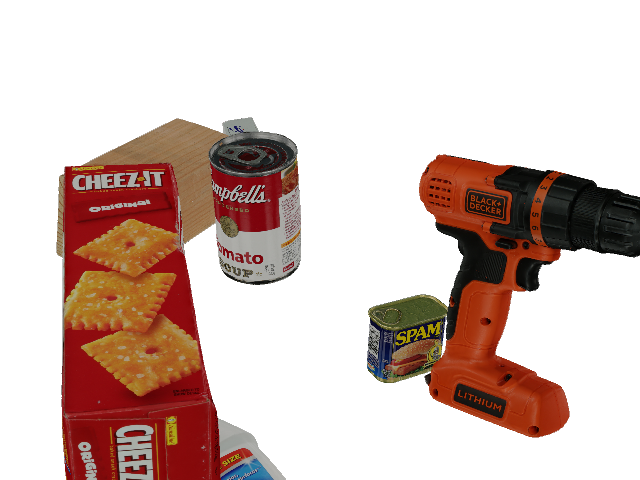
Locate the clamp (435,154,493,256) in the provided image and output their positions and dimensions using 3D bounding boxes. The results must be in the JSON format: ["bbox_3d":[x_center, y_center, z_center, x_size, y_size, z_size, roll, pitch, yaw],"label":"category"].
[{"bbox_3d":[0.168,-0.041,1.039,0.120,0.039,0.171,-7,34,-12],"label":"clamp"}]

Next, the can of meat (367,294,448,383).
[{"bbox_3d":[0.108,0.124,1.344,0.101,0.084,0.058,-12,30,-28],"label":"can of meat"}]

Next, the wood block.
[{"bbox_3d":[-0.173,-0.048,1.111,0.090,0.091,0.205,21,29,19],"label":"wood block"}]

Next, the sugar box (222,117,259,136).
[{"bbox_3d":[-0.091,-0.054,1.318,0.048,0.176,0.093,-10,24,-8],"label":"sugar box"}]

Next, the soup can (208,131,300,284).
[{"bbox_3d":[-0.050,-0.025,0.836,0.068,0.102,0.068,-1,33,1],"label":"soup can"}]

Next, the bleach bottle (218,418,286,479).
[{"bbox_3d":[-0.060,0.201,0.739,0.102,0.068,0.251,-18,35,-23],"label":"bleach bottle"}]

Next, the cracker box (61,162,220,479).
[{"bbox_3d":[-0.098,0.079,0.576,0.072,0.164,0.214,-4,34,-10],"label":"cracker box"}]

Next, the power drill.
[{"bbox_3d":[0.148,0.040,0.763,0.185,0.188,0.057,17,20,40],"label":"power drill"}]
